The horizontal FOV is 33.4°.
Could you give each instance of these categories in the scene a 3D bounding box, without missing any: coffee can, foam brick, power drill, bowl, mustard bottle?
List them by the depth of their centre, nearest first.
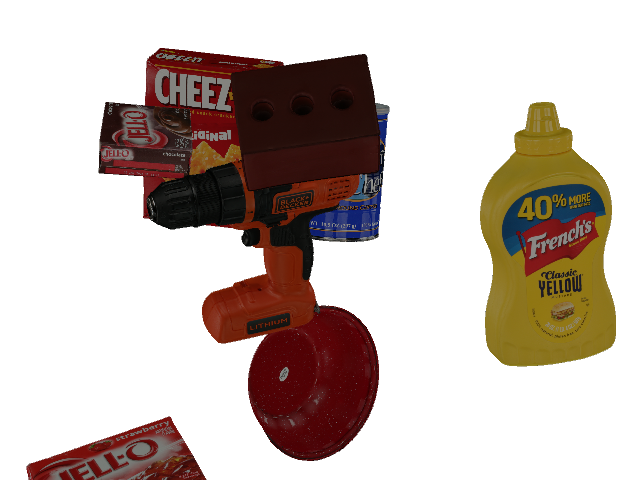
[{"bbox_3d":[-0.008,-0.065,0.598,0.078,0.053,0.051,-9,-20,1],"label":"foam brick"},{"bbox_3d":[0.167,-0.006,0.788,0.096,0.191,0.058,-8,16,-7],"label":"mustard bottle"},{"bbox_3d":[-0.062,0.007,0.931,0.184,0.188,0.057,-11,48,-20],"label":"power drill"},{"bbox_3d":[-0.021,0.139,1.079,0.162,0.162,0.055,0,-16,41],"label":"bowl"},{"bbox_3d":[0.017,-0.077,1.140,0.103,0.140,0.103,4,12,-1],"label":"coffee can"}]

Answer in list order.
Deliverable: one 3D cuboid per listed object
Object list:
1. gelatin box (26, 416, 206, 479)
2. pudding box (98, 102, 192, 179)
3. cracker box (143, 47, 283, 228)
[{"bbox_3d":[-0.113,0.141,0.598,0.089,0.030,0.073,-16,28,-20],"label":"gelatin box"},{"bbox_3d":[-0.177,-0.102,1.081,0.090,0.039,0.113,4,25,-11],"label":"pudding box"},{"bbox_3d":[-0.139,-0.126,1.359,0.164,0.214,0.072,7,24,5],"label":"cracker box"}]
